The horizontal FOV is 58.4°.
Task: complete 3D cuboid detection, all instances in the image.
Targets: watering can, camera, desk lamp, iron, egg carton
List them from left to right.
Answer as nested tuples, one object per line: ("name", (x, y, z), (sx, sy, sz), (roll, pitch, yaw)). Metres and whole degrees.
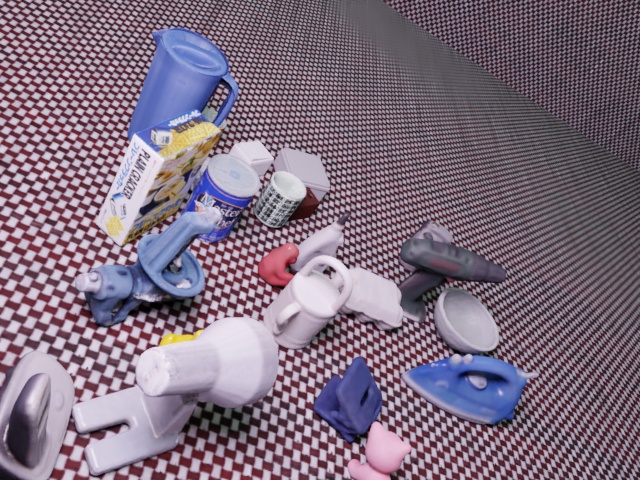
("desk lamp", (-0.182, 0.194, 0.743), (0.204, 0.213, 0.117), (-7, 57, -45))
("watering can", (-0.009, 0.097, 1.008), (0.101, 0.193, 0.173), (35, 37, -6))
("egg carton", (0.103, 0.122, 1.183), (0.151, 0.069, 0.107), (23, 40, -21))
("camera", (0.286, 0.029, 1.410), (0.137, 0.100, 0.143), (40, 37, 1))
("iron", (0.305, 0.274, 1.141), (0.259, 0.141, 0.118), (21, 41, -24))

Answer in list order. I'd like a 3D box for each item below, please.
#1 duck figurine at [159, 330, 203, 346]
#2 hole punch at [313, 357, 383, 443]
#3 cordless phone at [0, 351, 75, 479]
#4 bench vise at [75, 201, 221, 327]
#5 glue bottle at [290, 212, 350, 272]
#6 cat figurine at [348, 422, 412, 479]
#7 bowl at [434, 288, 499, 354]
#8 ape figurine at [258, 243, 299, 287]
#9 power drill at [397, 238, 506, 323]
("duck figurine", (-0.187, 0.167, 0.873), (0.105, 0.086, 0.077), (30, 38, -13))
("hole punch", (0.062, 0.270, 0.978), (0.101, 0.091, 0.109), (41, 37, 2))
("cordless phone", (-0.322, 0.183, 0.657), (0.094, 0.184, 0.147), (20, 41, -24))
("bench vise", (-0.238, 0.041, 0.846), (0.121, 0.219, 0.208), (45, 37, 7))
("glue bottle", (0.010, 0.004, 1.138), (0.078, 0.173, 0.037), (13, 44, -31))
("cat figurine", (0.100, 0.359, 0.897), (0.067, 0.117, 0.127), (17, 42, -27))
("bowl", (0.315, 0.194, 1.289), (0.168, 0.074, 0.167), (24, 40, -21))
("ape figurine", (-0.071, 0.041, 1.097), (0.076, 0.092, 0.077), (21, 41, -24))
("power drill", (0.250, 0.087, 1.231), (0.230, 0.208, 0.075), (24, 39, -20))
